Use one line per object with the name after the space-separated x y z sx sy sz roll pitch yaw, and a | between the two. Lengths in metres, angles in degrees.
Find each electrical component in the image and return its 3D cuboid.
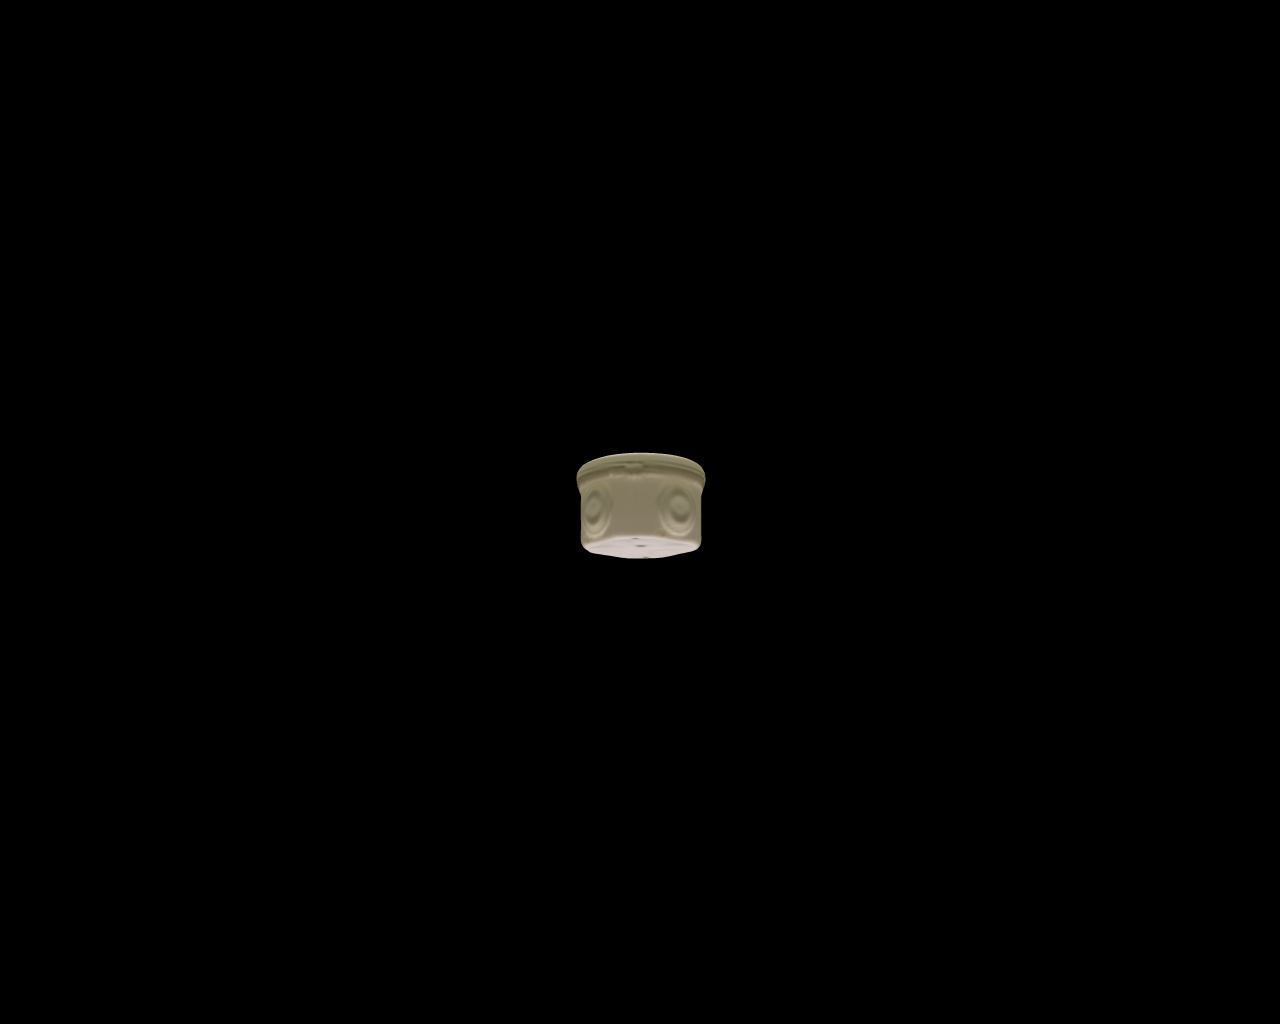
0.001 -0.003 0.650 0.080 0.051 0.080 0 -14 0 | electrical component
